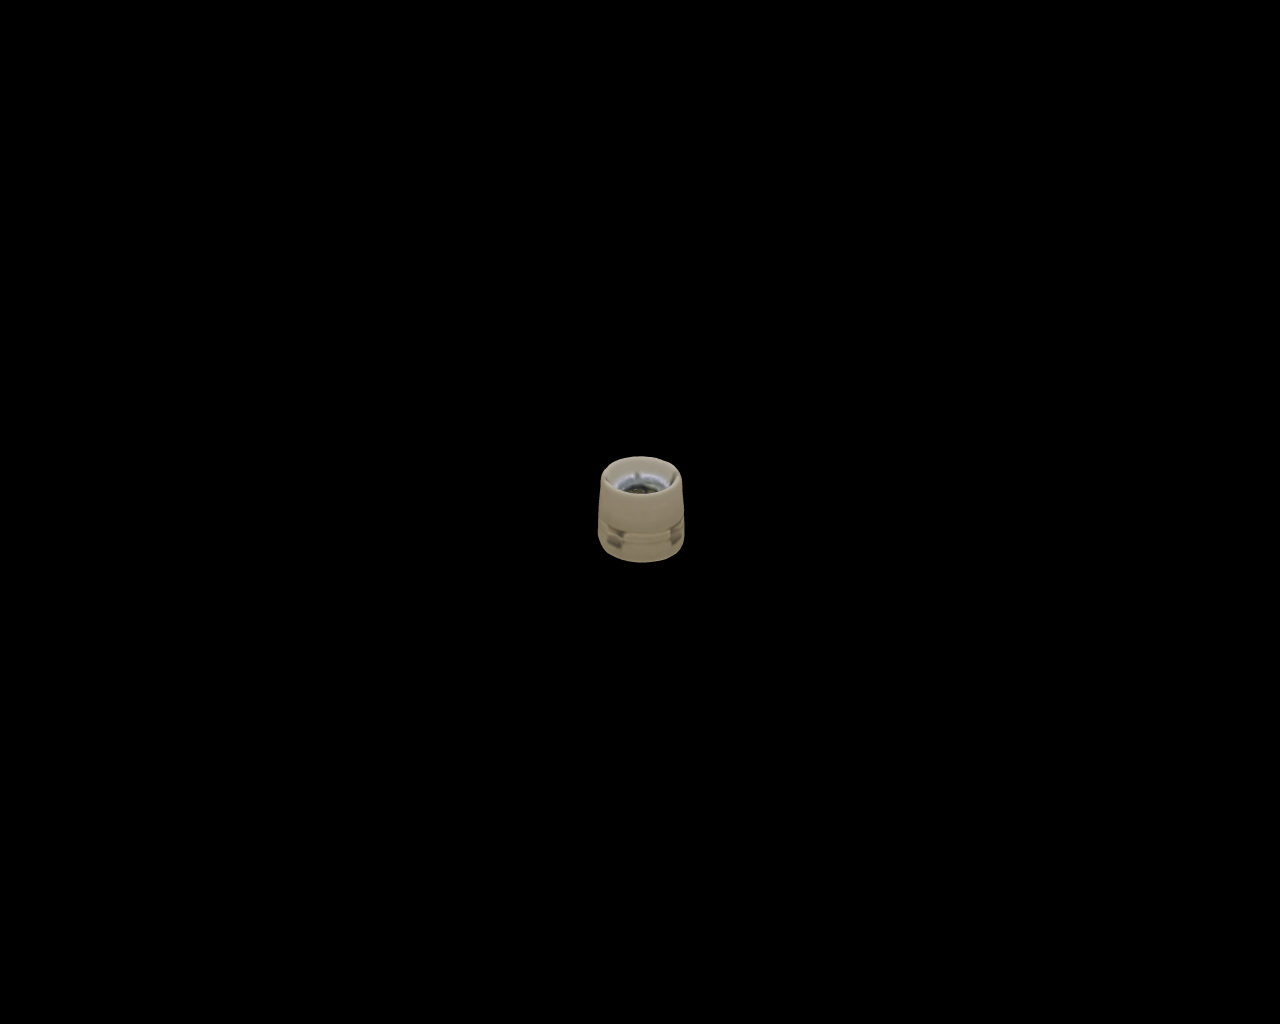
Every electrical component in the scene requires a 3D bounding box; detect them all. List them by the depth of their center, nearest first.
[{"bbox_3d":[0.001,-0.003,0.650,0.055,0.047,0.055,0,32,0],"label":"electrical component"}]
